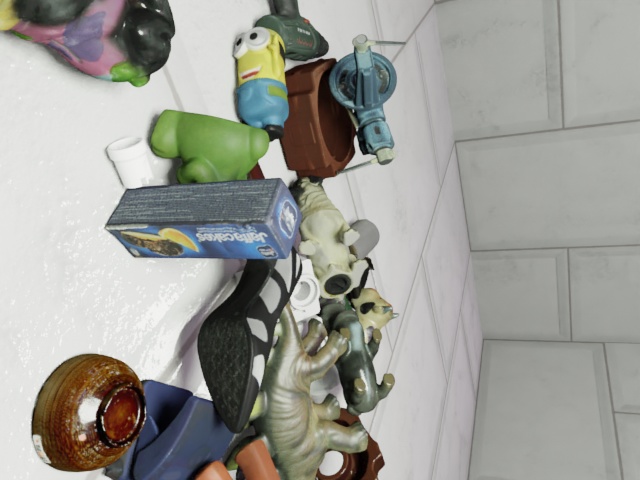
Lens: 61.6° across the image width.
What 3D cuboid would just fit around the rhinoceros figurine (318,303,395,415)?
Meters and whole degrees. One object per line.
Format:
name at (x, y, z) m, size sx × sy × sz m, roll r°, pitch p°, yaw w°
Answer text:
rhinoceros figurine at (0.051, 0.184, 0.872) m, size 0.112 × 0.073 × 0.190 m, roll 114°, pitch -36°, yaw -49°

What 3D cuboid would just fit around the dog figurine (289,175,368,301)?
dog figurine at (0.001, -0.005, 0.953) m, size 0.191 × 0.121 × 0.172 m, roll -111°, pitch -160°, yaw -53°

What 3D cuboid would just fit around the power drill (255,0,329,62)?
power drill at (-0.052, -0.424, 0.955) m, size 0.232 × 0.086 × 0.207 m, roll -42°, pitch 133°, yaw -57°

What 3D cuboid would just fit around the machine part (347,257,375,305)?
machine part at (0.090, 0.088, 1.254) m, size 0.084 × 0.039 × 0.139 m, roll 68°, pitch 31°, yaw -26°

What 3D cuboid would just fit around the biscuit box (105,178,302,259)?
biscuit box at (-0.124, -0.020, 0.573) m, size 0.059 × 0.203 × 0.063 m, roll 63°, pitch 35°, yaw -46°

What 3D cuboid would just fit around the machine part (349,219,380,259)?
machine part at (0.073, 0.011, 1.176) m, size 0.243 × 0.079 × 0.079 m, roll -36°, pitch 120°, yaw -64°

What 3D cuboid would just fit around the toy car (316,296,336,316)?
toy car at (-0.018, 0.163, 0.959) m, size 0.073 × 0.056 × 0.202 m, roll 52°, pitch 52°, yaw -43°

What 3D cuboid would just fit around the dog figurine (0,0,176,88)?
dog figurine at (-0.239, -0.194, 0.461) m, size 0.219 × 0.109 × 0.191 m, roll -60°, pitch 143°, yaw -44°

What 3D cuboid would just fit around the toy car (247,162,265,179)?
toy car at (-0.100, -0.071, 0.819) m, size 0.201 × 0.053 × 0.089 m, roll 69°, pitch 24°, yaw -44°

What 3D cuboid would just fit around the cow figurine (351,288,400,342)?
cow figurine at (0.082, 0.188, 1.081) m, size 0.085 × 0.127 × 0.195 m, roll 50°, pitch 50°, yaw -57°

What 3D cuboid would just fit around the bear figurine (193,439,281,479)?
bear figurine at (-0.122, 0.355, 0.642) m, size 0.132 × 0.196 × 0.120 m, roll 52°, pitch 24°, yaw 21°

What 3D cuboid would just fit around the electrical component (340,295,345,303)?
electrical component at (0.016, 0.098, 1.055) m, size 0.045 × 0.078 × 0.102 m, roll 31°, pitch -38°, yaw 68°

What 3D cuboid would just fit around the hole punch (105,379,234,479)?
hole punch at (-0.158, 0.228, 0.615) m, size 0.142 × 0.092 × 0.116 m, roll 49°, pitch 47°, yaw -60°

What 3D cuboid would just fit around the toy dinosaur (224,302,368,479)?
toy dinosaur at (-0.041, 0.280, 0.769) m, size 0.198 × 0.105 × 0.470 m, roll -16°, pitch 100°, yaw -26°

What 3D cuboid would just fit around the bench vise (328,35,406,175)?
bench vise at (0.080, -0.251, 0.934) m, size 0.240 × 0.129 × 0.223 m, roll 72°, pitch 14°, yaw -71°

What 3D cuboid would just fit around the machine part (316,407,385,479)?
machine part at (0.019, 0.372, 0.891) m, size 0.056 × 0.180 × 0.179 m, roll 69°, pitch 29°, yaw -44°

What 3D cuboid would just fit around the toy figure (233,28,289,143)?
toy figure at (-0.089, -0.239, 0.833) m, size 0.089 × 0.082 × 0.180 m, roll 49°, pitch 32°, yaw -82°

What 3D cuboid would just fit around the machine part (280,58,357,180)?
machine part at (-0.007, -0.227, 1.012) m, size 0.201 × 0.087 × 0.200 m, roll -53°, pitch 134°, yaw -54°

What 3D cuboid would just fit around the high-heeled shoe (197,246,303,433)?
high-heeled shoe at (-0.070, 0.107, 0.665) m, size 0.145 × 0.086 × 0.248 m, roll 25°, pitch 57°, yaw -52°

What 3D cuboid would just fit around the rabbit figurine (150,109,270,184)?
rabbit figurine at (-0.127, -0.059, 0.672) m, size 0.121 × 0.159 × 0.170 m, roll 8°, pitch 95°, yaw -76°
